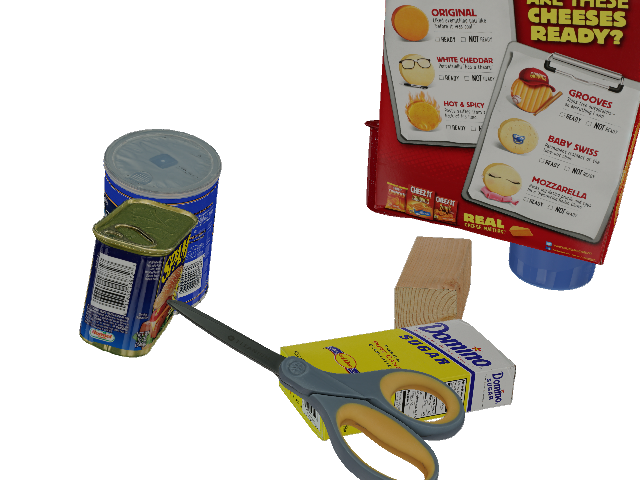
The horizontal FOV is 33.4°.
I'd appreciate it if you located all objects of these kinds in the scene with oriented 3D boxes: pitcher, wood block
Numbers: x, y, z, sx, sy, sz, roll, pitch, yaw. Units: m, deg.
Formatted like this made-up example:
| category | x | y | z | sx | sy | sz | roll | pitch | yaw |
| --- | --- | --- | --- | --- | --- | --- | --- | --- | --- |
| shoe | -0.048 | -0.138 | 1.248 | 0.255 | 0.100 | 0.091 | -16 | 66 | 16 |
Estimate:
| category | x | y | z | sx | sy | sz | roll | pitch | yaw |
| --- | --- | --- | --- | --- | --- | --- | --- | --- | --- |
| pitcher | 0.291 | -0.062 | 1.308 | 0.149 | 0.243 | 0.145 | 4 | 27 | 2 |
| wood block | 0.174 | 0.072 | 1.621 | 0.091 | 0.090 | 0.206 | 4 | 22 | 13 |

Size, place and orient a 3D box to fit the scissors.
| category | x | y | z | sx | sy | sz | roll | pitch | yaw |
| --- | --- | --- | --- | --- | --- | --- | --- | --- | --- |
| scissors | 0.004 | 0.077 | 0.649 | 0.096 | 0.016 | 0.202 | -27 | 53 | -35 |

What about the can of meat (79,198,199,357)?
| category | x | y | z | sx | sy | sz | roll | pitch | yaw |
| --- | --- | --- | --- | --- | --- | --- | --- | --- | --- |
| can of meat | -0.131 | 0.026 | 0.765 | 0.057 | 0.084 | 0.102 | 16 | 18 | 3 |

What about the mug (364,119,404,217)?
| category | x | y | z | sx | sy | sz | roll | pitch | yaw |
| --- | --- | --- | --- | --- | --- | --- | --- | --- | --- |
| mug | 0.096 | -0.065 | 0.985 | 0.117 | 0.081 | 0.093 | 7 | 12 | 21 |

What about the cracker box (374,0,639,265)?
| category | x | y | z | sx | sy | sz | roll | pitch | yaw |
| --- | --- | --- | --- | --- | --- | --- | --- | --- | --- |
| cracker box | 0.125 | -0.101 | 0.684 | 0.164 | 0.214 | 0.072 | 15 | 42 | 16 |

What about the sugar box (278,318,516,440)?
| category | x | y | z | sx | sy | sz | roll | pitch | yaw |
| --- | --- | --- | --- | --- | --- | --- | --- | --- | --- |
| sugar box | 0.063 | 0.112 | 0.889 | 0.176 | 0.048 | 0.093 | -10 | 26 | -22 |

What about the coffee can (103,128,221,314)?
| category | x | y | z | sx | sy | sz | roll | pitch | yaw |
| --- | --- | --- | --- | --- | --- | --- | --- | --- | --- |
| coffee can | -0.147 | -0.016 | 0.975 | 0.102 | 0.140 | 0.103 | 6 | 37 | -5 |
